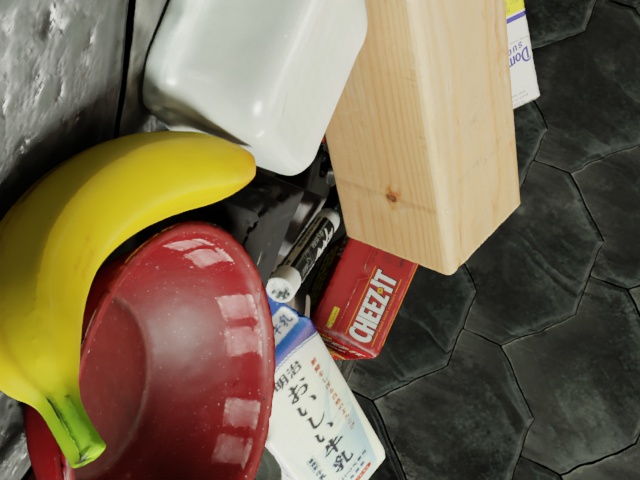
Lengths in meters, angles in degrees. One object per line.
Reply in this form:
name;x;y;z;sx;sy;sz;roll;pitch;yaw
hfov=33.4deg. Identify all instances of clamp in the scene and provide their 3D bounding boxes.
clamp;-0.002;-0.056;0.866;0.210;0.036;0.164;15;98;-80

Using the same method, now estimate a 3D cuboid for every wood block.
wood block;0.059;-0.093;0.664;0.090;0.091;0.206;-42;138;-32

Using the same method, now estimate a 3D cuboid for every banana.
banana;-0.078;0.000;0.398;0.037;0.069;0.197;-33;-161;31

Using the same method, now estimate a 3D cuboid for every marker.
marker;-0.005;0.001;0.705;0.121;0.020;0.020;-56;166;-52

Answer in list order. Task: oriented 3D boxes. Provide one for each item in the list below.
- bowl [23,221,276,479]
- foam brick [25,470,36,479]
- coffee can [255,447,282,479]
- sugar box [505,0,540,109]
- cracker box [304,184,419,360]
bowl;-0.082;0.070;0.480;0.161;0.055;0.162;-19;112;-61
foam brick;-0.110;0.142;0.529;0.053;0.078;0.051;104;13;-45
coffee can;-0.095;0.195;0.685;0.102;0.103;0.140;-39;151;-74
sugar box;0.088;-0.174;0.692;0.048;0.093;0.176;-24;123;-13
cracker box;0.028;0.023;0.969;0.164;0.072;0.214;-66;-170;-11
